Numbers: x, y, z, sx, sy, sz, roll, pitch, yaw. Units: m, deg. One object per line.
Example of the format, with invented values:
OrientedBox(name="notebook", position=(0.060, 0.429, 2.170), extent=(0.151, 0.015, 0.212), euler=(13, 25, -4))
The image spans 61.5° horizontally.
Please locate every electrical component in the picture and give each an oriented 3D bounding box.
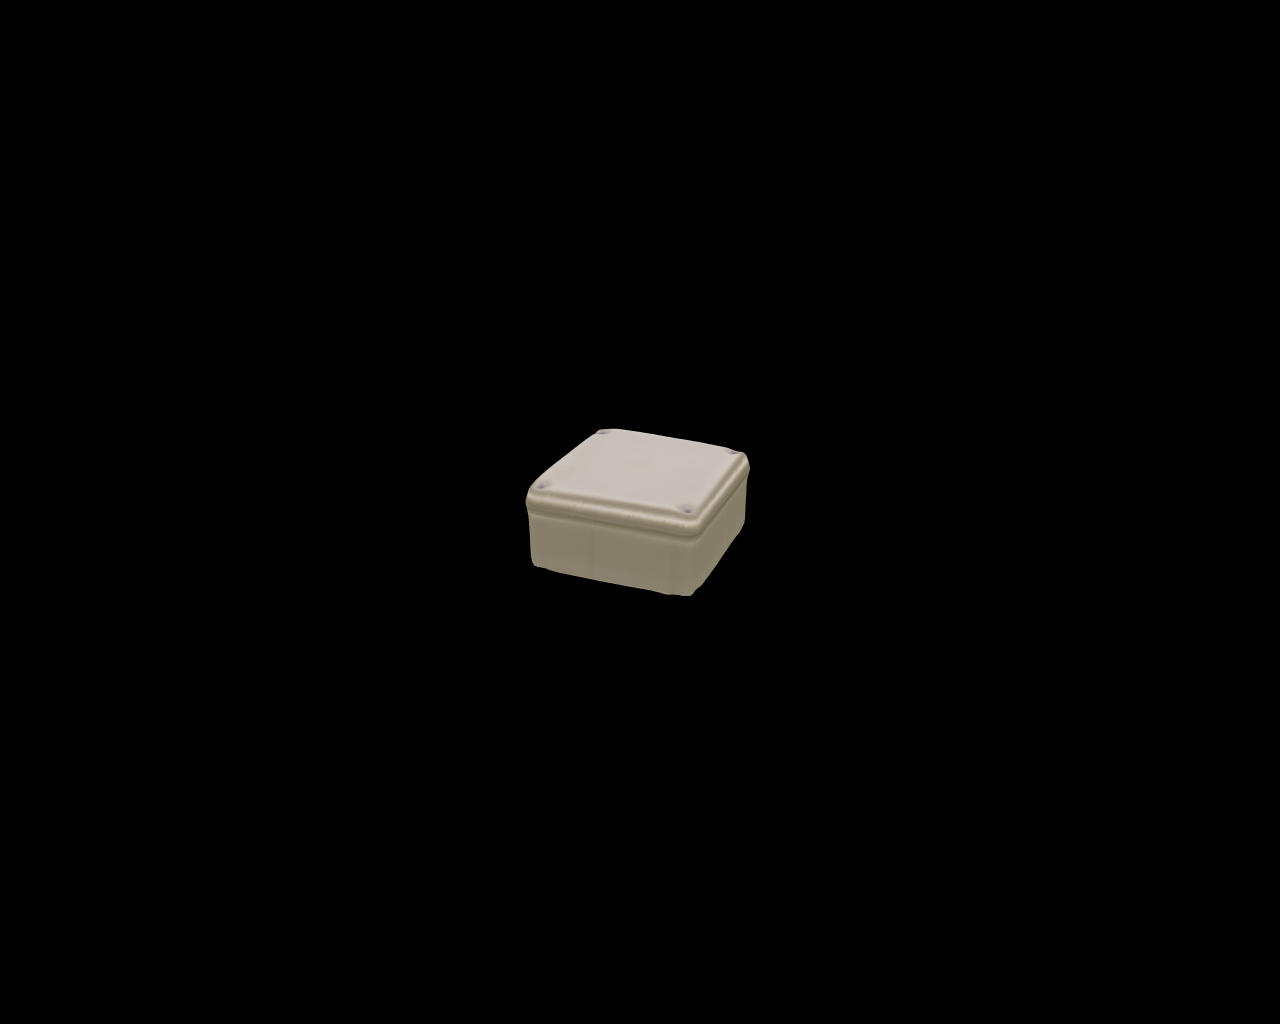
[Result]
OrientedBox(name="electrical component", position=(0.001, -0.003, 0.650), extent=(0.109, 0.056, 0.109), euler=(10, 28, 20))
